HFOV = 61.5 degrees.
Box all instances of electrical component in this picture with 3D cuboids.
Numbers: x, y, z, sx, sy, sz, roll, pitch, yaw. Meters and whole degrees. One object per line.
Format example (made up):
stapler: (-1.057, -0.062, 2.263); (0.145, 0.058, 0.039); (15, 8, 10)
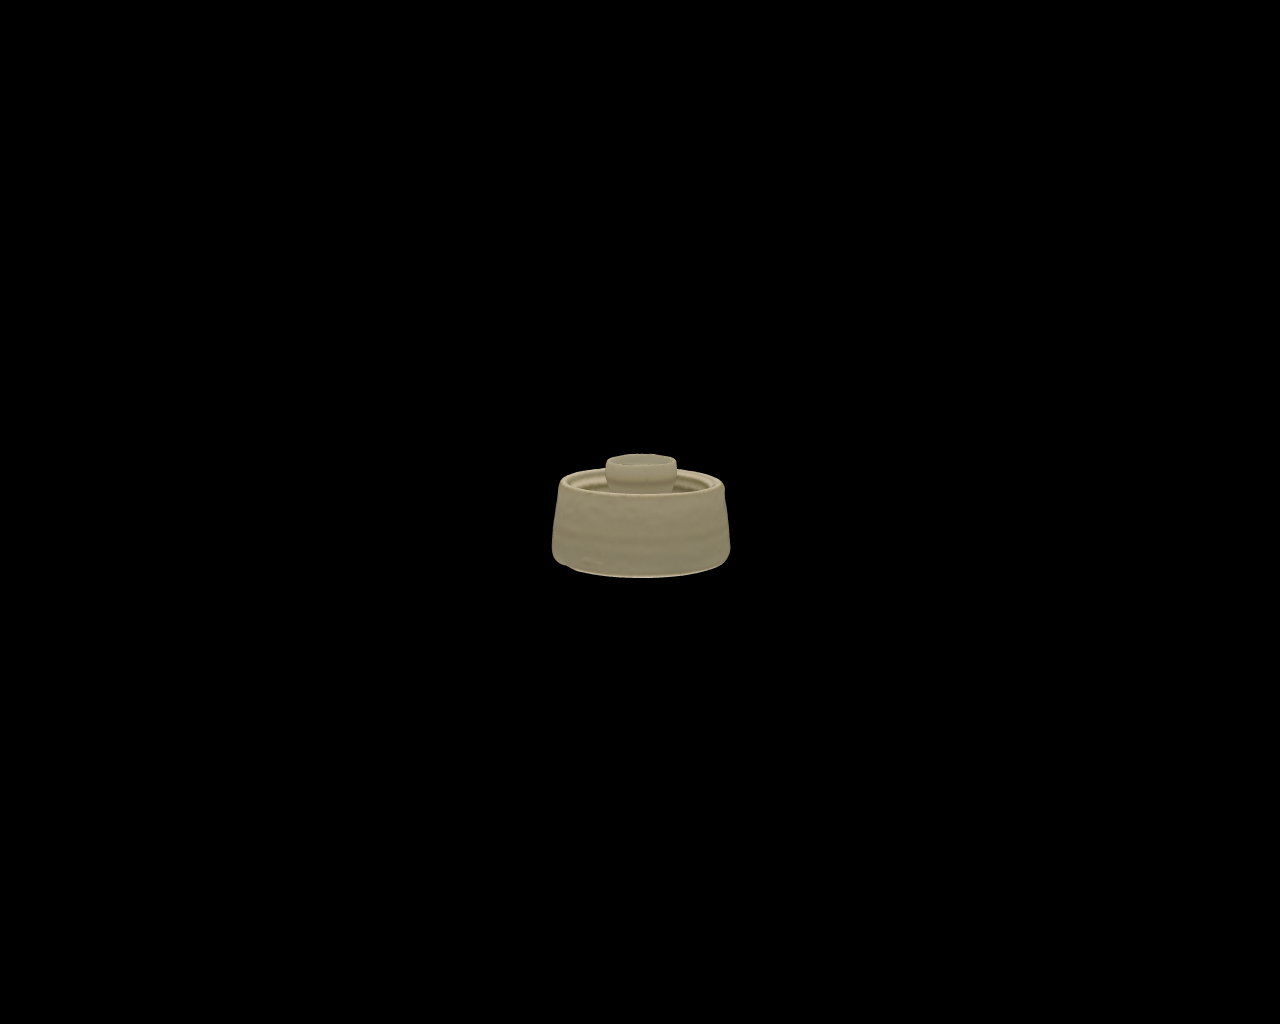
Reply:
electrical component: (0.001, -0.003, 0.650); (0.108, 0.060, 0.108); (0, 12, 0)
